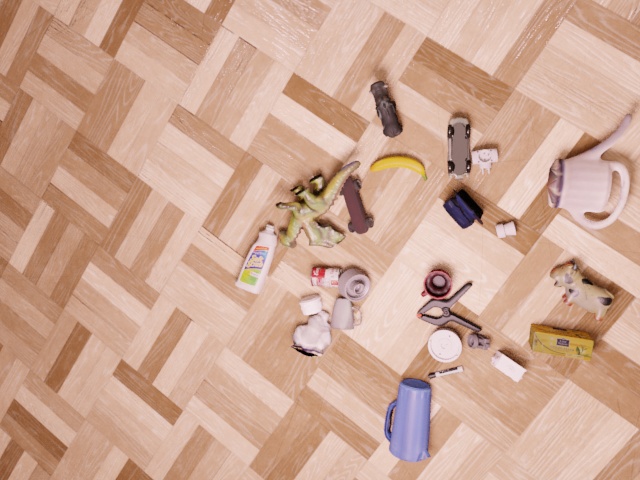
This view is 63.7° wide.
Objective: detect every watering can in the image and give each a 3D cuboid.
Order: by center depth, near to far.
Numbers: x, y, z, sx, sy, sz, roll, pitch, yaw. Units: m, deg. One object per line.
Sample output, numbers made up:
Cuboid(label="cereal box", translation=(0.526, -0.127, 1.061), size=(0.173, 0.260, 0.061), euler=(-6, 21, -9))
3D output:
Cuboid(label="watering can", translation=(0.809, -0.207, 1.549), size=(0.224, 0.104, 0.345), euler=(6, 98, 15))

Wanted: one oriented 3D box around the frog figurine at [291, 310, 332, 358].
Cuboid(label="frog figurine", translation=(-0.023, 0.330, 1.834), size=(0.137, 0.120, 0.162), euler=(7, 61, 23))

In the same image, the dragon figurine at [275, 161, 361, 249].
Cuboid(label="dragon figurine", translation=(0.005, -0.090, 1.785), size=(0.407, 0.124, 0.240), euler=(-23, 104, 22))
